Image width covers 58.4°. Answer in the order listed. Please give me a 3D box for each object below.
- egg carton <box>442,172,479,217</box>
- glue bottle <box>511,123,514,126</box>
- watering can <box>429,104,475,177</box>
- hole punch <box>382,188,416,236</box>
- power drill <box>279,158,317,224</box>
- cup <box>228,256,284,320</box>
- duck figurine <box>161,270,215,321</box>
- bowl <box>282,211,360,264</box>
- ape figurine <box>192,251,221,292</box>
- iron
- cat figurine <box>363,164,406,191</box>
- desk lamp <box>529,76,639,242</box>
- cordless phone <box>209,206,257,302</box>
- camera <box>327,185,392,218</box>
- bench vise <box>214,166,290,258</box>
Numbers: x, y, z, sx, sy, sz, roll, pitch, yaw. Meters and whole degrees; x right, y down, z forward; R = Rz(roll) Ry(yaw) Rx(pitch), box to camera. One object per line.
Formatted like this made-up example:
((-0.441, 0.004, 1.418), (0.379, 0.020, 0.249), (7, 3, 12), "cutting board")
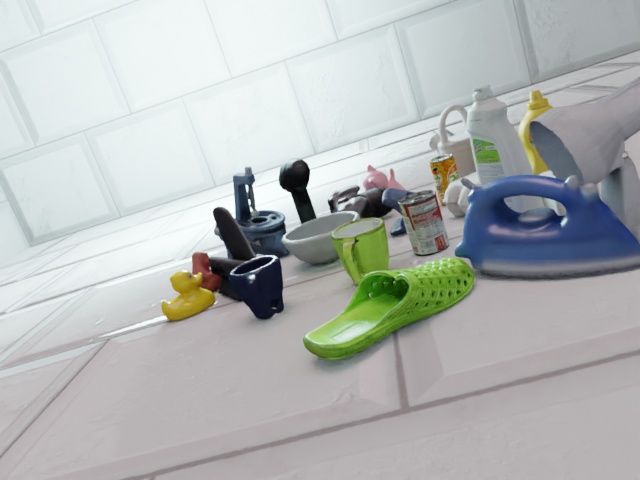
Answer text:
((0.328, -0.097, 1.151), (0.150, 0.069, 0.107), (-25, 16, -22), "egg carton")
((0.429, -0.242, 1.347), (0.078, 0.173, 0.037), (-17, 15, 6), "glue bottle")
((0.328, -0.225, 1.372), (0.172, 0.194, 0.101), (-5, 20, 44), "watering can")
((0.186, -0.070, 1.187), (0.101, 0.091, 0.109), (-14, 15, 18), "hole punch")
((-0.036, -0.089, 1.298), (0.076, 0.208, 0.229), (-21, 15, -10), "power drill")
((-0.097, 0.088, 0.956), (0.091, 0.095, 0.117), (-19, 15, 1), "cup")
((-0.268, 0.103, 1.131), (0.105, 0.086, 0.077), (-25, 16, -21), "duck figurine")
((0.011, 0.004, 1.167), (0.167, 0.075, 0.167), (-18, 15, 5), "bowl")
((-0.245, 0.066, 1.228), (0.076, 0.092, 0.077), (-22, 15, -13), "ape figurine")
((0.307, -0.031, 0.792), (0.119, 0.141, 0.257), (-31, 19, -38), "iron")
((0.154, -0.136, 1.416), (0.067, 0.118, 0.128), (-4, 21, 44), "cat figurine")
((0.414, -0.107, 0.791), (0.203, 0.214, 0.118), (-18, 15, 2), "desk lamp")
((-0.175, 0.017, 1.133), (0.094, 0.185, 0.147), (-29, 17, -32), "cordless phone")
((0.096, -0.078, 1.310), (0.137, 0.101, 0.143), (-21, 15, -8), "camera")
((-0.178, -0.052, 1.318), (0.207, 0.220, 0.121), (-14, 16, 18), "bench vise")
